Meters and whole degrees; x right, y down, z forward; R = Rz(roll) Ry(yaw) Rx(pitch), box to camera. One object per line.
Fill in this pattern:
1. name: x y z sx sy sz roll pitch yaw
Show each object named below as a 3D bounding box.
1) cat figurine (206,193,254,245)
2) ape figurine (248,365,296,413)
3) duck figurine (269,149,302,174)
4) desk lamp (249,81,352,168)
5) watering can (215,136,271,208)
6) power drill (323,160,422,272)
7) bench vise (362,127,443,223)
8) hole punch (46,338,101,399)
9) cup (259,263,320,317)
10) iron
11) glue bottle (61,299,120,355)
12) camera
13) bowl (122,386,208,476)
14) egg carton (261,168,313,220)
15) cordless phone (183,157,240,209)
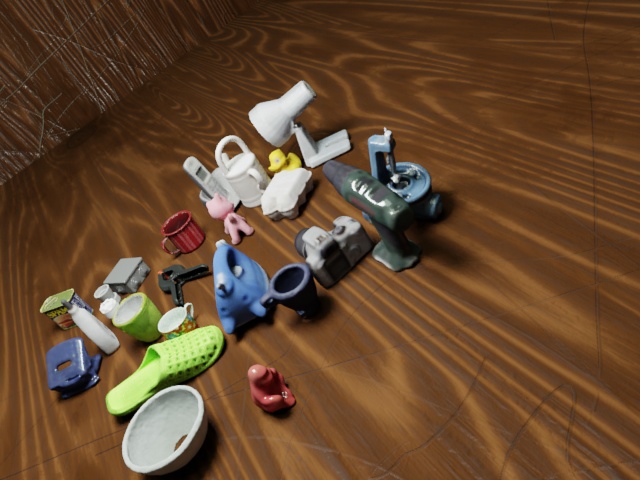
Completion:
1. cat figurine: -0.238 -0.065 1.457 0.067 0.118 0.127 -39 36 -8
2. ape figurine: -0.093 0.252 0.996 0.076 0.092 0.078 -14 40 24
3. duck figurine: -0.101 -0.207 1.549 0.077 0.086 0.105 4 49 39
4. desk lamp: -0.053 -0.302 1.515 0.203 0.214 0.118 -24 36 11
5. watering can: -0.213 -0.188 1.517 0.172 0.195 0.101 -1 46 36
6. power drill: 0.108 -0.045 1.096 0.076 0.209 0.228 -41 37 -12
7. bench vise: 0.124 -0.119 1.162 0.206 0.220 0.121 -12 40 26
8. hole punch: -0.567 0.291 1.307 0.108 0.091 0.101 -26 36 9
9. cup: -0.052 0.114 1.125 0.118 0.095 0.091 -35 36 -3
10. iron: -0.189 0.074 1.236 0.118 0.142 0.257 -28 36 6
11. glue bottle: -0.538 0.193 1.330 0.037 0.174 0.077 -42 37 -12
12. camera: 0.011 0.004 1.203 0.143 0.101 0.136 -42 37 -13
13. bowl: -0.262 0.350 1.022 0.167 0.075 0.167 -20 37 17
14. egg carton: -0.082 -0.118 1.443 0.107 0.070 0.150 -4 44 33
15. cordless phone: -0.288 -0.172 1.562 0.094 0.185 0.147 -10 41 28
